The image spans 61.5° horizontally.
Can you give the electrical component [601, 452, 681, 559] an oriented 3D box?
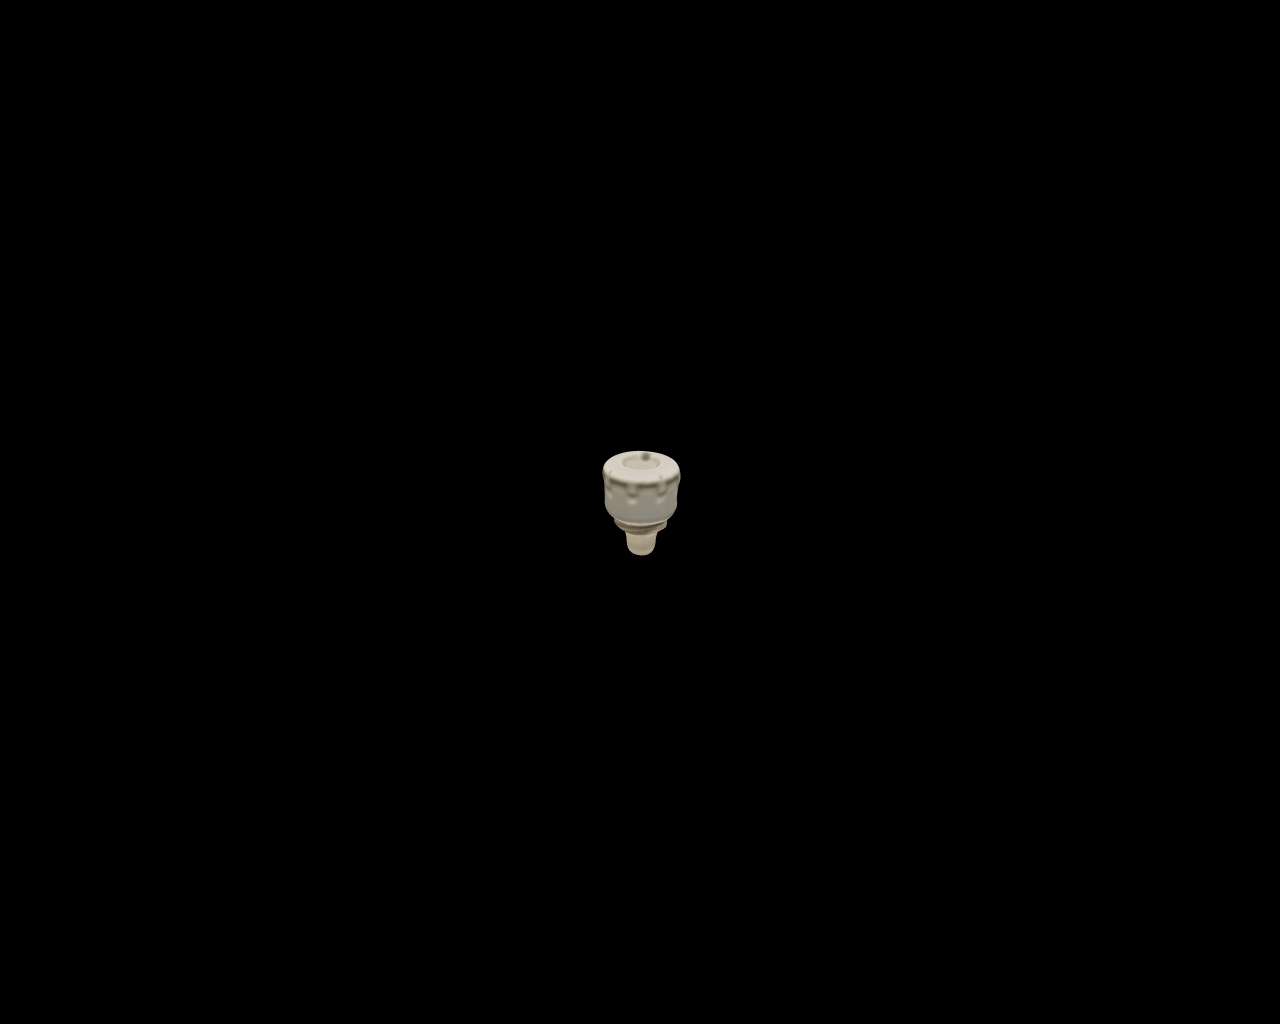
[{"bbox_3d":[0.001,-0.003,0.650,0.048,0.062,0.048,0,25,0],"label":"electrical component"}]
